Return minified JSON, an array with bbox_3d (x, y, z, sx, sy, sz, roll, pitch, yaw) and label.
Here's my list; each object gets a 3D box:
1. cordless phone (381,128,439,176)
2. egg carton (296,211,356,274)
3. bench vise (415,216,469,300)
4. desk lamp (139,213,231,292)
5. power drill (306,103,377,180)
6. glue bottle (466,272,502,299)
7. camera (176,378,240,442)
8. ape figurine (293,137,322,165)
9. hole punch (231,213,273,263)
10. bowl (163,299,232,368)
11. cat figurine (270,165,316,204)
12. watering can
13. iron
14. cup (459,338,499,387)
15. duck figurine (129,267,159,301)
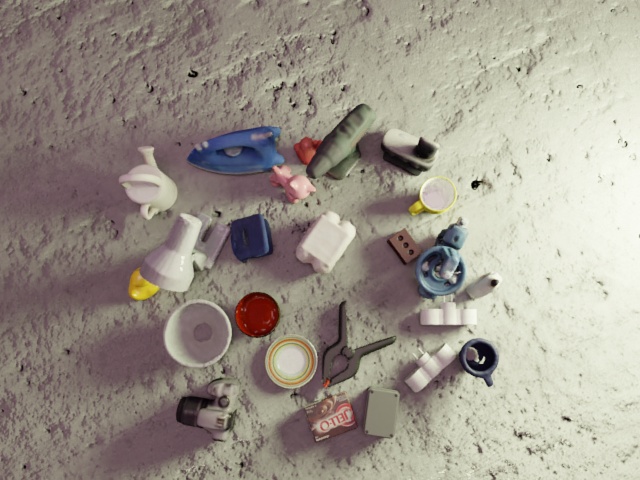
[{"bbox_3d":[0.226,-0.237,1.408,0.147,0.185,0.094,23,84,5],"label":"cordless phone"},{"bbox_3d":[0.013,0.005,1.440,0.107,0.069,0.150,33,85,6],"label":"egg carton"},{"bbox_3d":[0.292,0.035,1.352,0.121,0.220,0.207,7,83,3],"label":"bench vise"},{"bbox_3d":[-0.323,0.022,1.375,0.118,0.213,0.203,26,84,5],"label":"desk lamp"},{"bbox_3d":[0.049,-0.219,1.398,0.075,0.208,0.230,37,85,6],"label":"power drill"},{"bbox_3d":[0.400,0.105,1.363,0.078,0.173,0.037,-40,83,-3],"label":"glue bottle"},{"bbox_3d":[-0.272,0.404,1.380,0.136,0.101,0.143,8,83,3],"label":"camera"},{"bbox_3d":[-0.030,-0.235,1.462,0.077,0.092,0.076,13,83,4],"label":"ape figurine"},{"bbox_3d":[-0.175,-0.004,1.436,0.101,0.091,0.109,-11,82,0],"label":"hole punch"},{"bbox_3d":[-0.296,0.231,1.416,0.167,0.075,0.167,0,82,2],"label":"bowl"},{"bbox_3d":[-0.071,-0.143,1.438,0.127,0.118,0.067,41,86,6],"label":"cat figurine"},{"bbox_3d":[-0.429,-0.142,1.409,0.101,0.194,0.173,-22,82,-1],"label":"watering can"},{"bbox_3d":[-0.225,-0.233,1.442,0.258,0.141,0.119,-8,82,1],"label":"iron"},{"bbox_3d":[0.380,0.293,1.379,0.091,0.095,0.118,-22,82,-1],"label":"cup"},{"bbox_3d":[-0.445,0.102,1.432,0.077,0.086,0.104,33,85,6],"label":"duck figurine"}]
